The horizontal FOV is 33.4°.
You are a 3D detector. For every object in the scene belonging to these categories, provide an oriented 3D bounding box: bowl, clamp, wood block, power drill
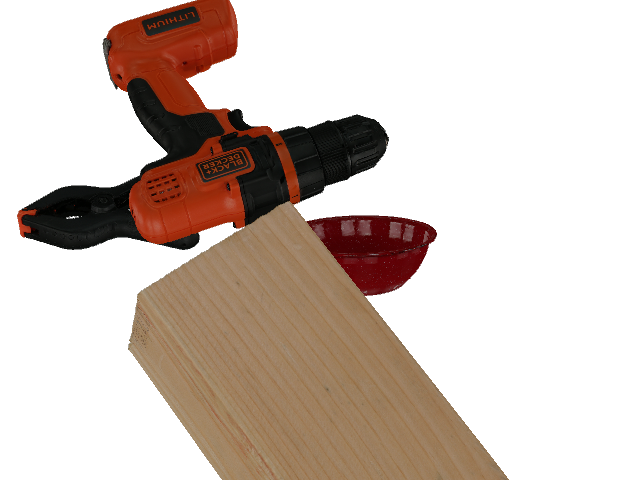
[{"bbox_3d":[0.039,0.018,1.096,0.162,0.055,0.162,-2,14,0],"label":"bowl"},{"bbox_3d":[-0.206,-0.033,1.044,0.171,0.039,0.120,0,35,-8],"label":"clamp"},{"bbox_3d":[0.005,0.097,0.514,0.090,0.206,0.090,-33,-13,-24],"label":"wood block"},{"bbox_3d":[-0.066,-0.095,0.766,0.184,0.188,0.057,-19,-36,-13],"label":"power drill"}]
